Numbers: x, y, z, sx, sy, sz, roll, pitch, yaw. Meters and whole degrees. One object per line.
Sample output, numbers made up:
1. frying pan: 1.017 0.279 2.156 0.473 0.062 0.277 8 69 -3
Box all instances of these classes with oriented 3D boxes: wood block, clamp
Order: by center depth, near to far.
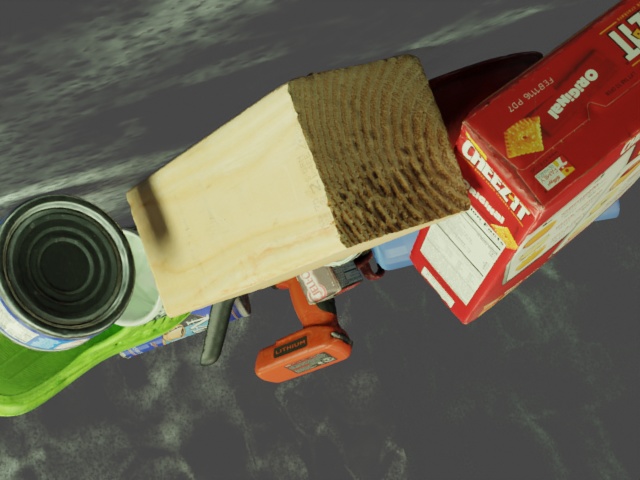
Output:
1. wood block: -0.022 -0.025 0.620 0.090 0.090 0.207 -18 177 -34
2. clamp: -0.110 0.027 1.057 0.171 0.120 0.039 -55 -177 5

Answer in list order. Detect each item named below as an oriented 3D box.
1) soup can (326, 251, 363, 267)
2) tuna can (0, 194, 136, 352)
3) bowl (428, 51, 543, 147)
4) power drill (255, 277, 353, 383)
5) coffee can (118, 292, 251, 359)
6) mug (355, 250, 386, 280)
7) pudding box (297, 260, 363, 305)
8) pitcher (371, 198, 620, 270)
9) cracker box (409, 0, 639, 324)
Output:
1. soup can: 0.018 -0.028 0.803 0.069 0.068 0.102 -21 -167 25
2. tuna can: -0.148 0.018 0.603 0.085 0.086 0.034 -18 174 -38
3. bowl: 0.088 -0.076 0.751 0.162 0.055 0.162 -20 178 -1
4. power drill: -0.046 0.058 1.183 0.185 0.187 0.057 -22 153 22
5. coffee can: -0.156 0.055 1.131 0.140 0.103 0.103 -20 177 2
6. mug: 0.051 -0.006 1.333 0.093 0.117 0.081 -27 179 30
7. pudding box: -0.007 0.001 1.008 0.039 0.113 0.090 -25 176 15
8. pitcher: 0.159 -0.050 1.034 0.243 0.145 0.149 -17 155 6
9. cracker box: 0.145 -0.049 0.650 0.164 0.072 0.214 -37 166 -15
